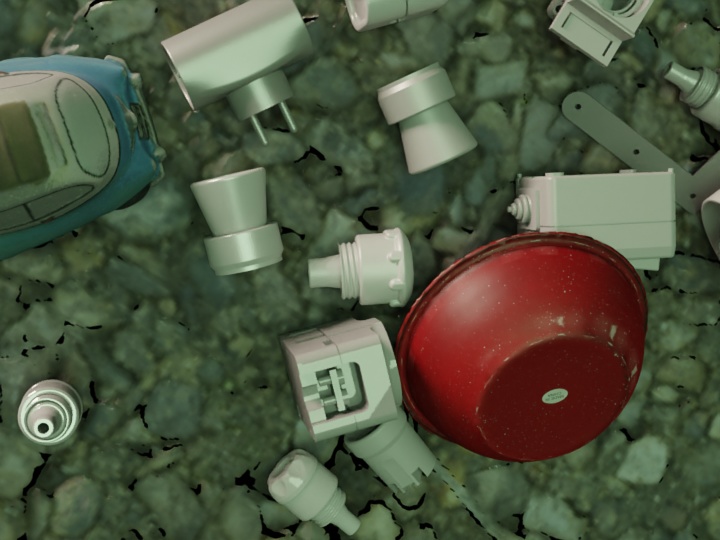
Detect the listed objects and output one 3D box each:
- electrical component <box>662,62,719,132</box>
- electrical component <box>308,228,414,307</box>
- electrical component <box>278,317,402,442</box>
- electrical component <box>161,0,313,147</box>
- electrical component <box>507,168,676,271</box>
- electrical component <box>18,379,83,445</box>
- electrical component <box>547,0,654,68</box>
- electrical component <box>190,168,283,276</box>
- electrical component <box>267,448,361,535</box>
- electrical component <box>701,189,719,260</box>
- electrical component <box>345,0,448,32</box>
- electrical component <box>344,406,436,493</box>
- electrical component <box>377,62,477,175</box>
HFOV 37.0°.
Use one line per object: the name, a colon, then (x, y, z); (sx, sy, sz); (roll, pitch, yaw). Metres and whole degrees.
electrical component: (0.221, -0.113, 0.683); (0.061, 0.035, 0.035); (27, 89, -9)
electrical component: (0.000, 0.000, 0.645); (0.062, 0.048, 0.048); (-4, 95, -4)
electrical component: (-0.010, 0.060, 0.624); (0.056, 0.089, 0.050); (-14, 97, -9)
electrical component: (-0.063, -0.112, 0.624); (0.077, 0.043, 0.079); (-27, 99, -8)
electrical component: (0.137, -0.030, 0.659); (0.096, 0.062, 0.061); (-3, 95, -11)
electrical component: (-0.176, 0.083, 0.608); (0.035, 0.061, 0.035); (-1, 95, -11)
electrical component: (0.147, -0.167, 0.649); (0.042, 0.064, 0.081); (32, 88, -12)
electrical component: (-0.071, -0.028, 0.628); (0.045, 0.045, 0.055); (-14, 97, -9)
electrical component: (-0.025, 0.139, 0.656); (0.061, 0.035, 0.035); (42, 86, -13)
electrical component: (0.260, -0.020, 0.667); (0.064, 0.099, 0.099); (-31, 99, 0)
electrical component: (0.017, -0.194, 0.627); (0.059, 0.054, 0.095); (-17, 97, -9)
electrical component: (0.019, 0.109, 0.660); (0.040, 0.040, 0.046); (-41, 105, -5)
electrical component: (0.039, -0.091, 0.644); (0.045, 0.045, 0.055); (-26, 98, -8)
